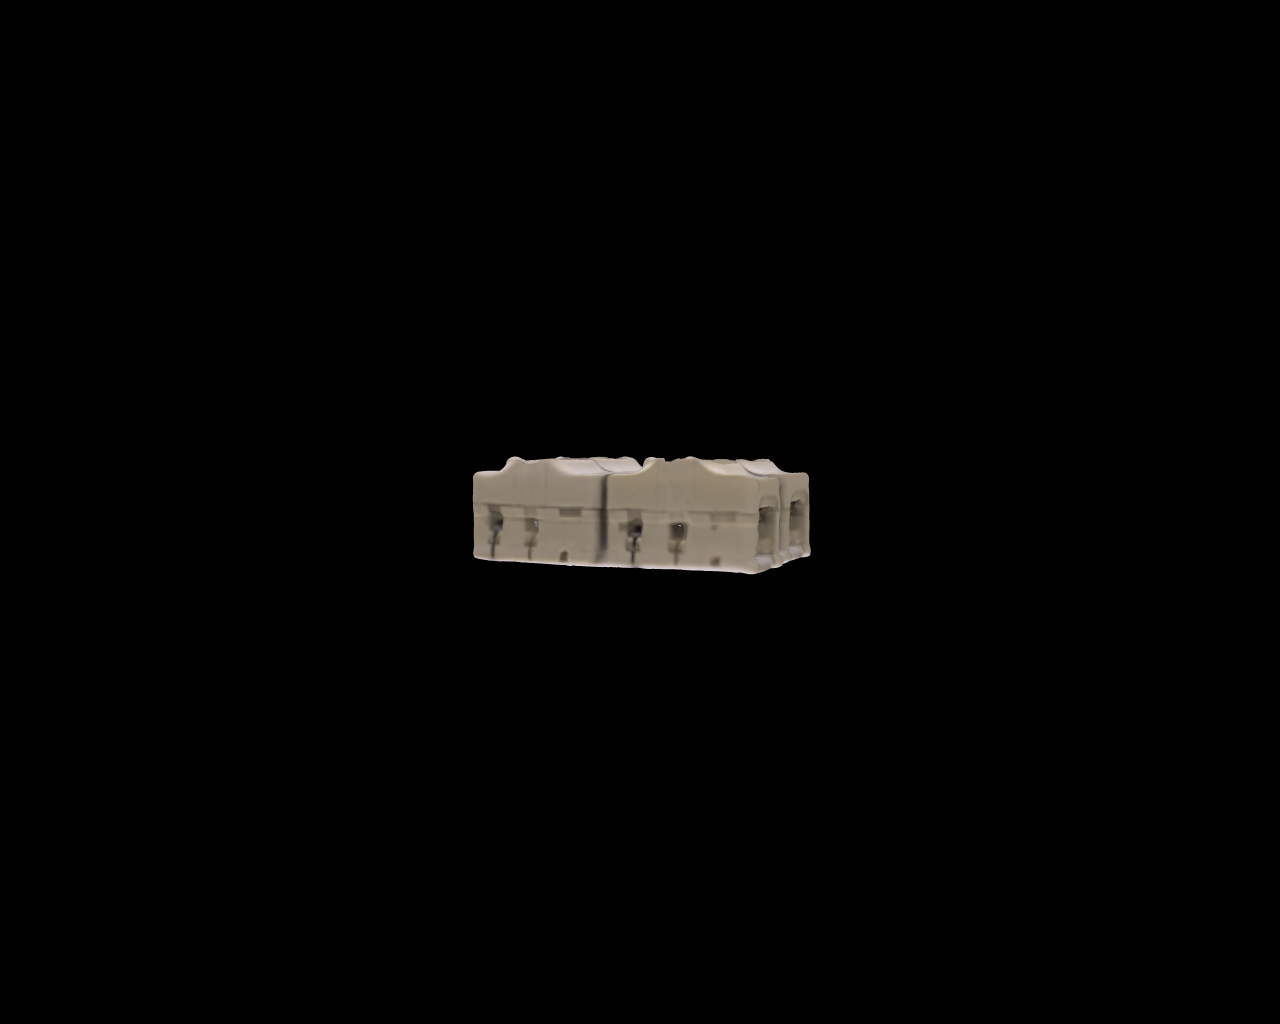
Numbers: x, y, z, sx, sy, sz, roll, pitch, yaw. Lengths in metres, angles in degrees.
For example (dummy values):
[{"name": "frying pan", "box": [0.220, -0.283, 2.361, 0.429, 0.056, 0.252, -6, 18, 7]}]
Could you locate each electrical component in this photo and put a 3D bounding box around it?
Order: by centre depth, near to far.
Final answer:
[{"name": "electrical component", "box": [0.001, -0.003, 0.650, 0.186, 0.060, 0.105, 2, 4, 27]}]
